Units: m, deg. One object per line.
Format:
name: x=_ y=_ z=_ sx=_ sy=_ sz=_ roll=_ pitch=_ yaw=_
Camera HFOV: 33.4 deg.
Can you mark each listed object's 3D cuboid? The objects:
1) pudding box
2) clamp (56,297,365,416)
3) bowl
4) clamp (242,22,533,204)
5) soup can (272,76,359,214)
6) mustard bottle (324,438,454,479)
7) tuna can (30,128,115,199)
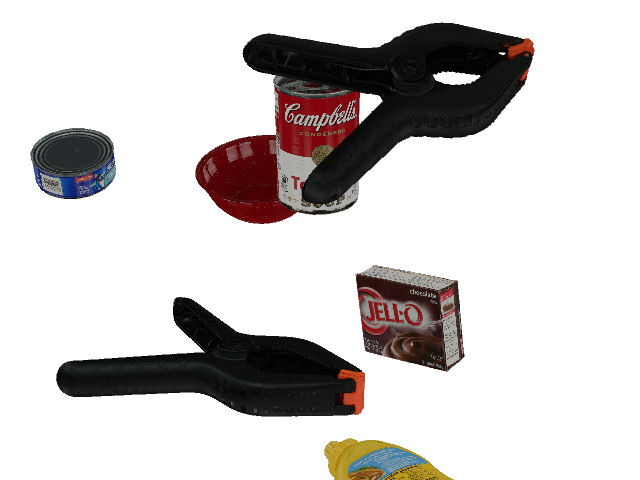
pudding box: x=0.093 y=0.079 z=1.110 sx=0.114 sy=0.090 sz=0.039 roll=8 pitch=25 yaw=40
clamp: x=-0.063 y=0.087 z=0.786 sx=0.210 sy=0.036 sz=0.164 roll=7 pitch=20 yaw=17
bowl: x=-0.070 y=-0.067 z=1.303 sx=0.162 sy=0.055 sz=0.162 roll=-2 pitch=34 yaw=1
clamp: x=0.047 y=-0.079 z=0.620 sx=0.171 sy=0.120 sz=0.039 roll=-9 pitch=-26 yaw=-7
soup can: x=-0.003 y=-0.080 z=0.848 sx=0.068 sy=0.102 sz=0.068 roll=0 pitch=28 yaw=0
mustard bottle: x=0.068 y=0.229 z=0.968 sx=0.096 sy=0.058 sz=0.192 roll=-16 pitch=26 yaw=-35
tuna can: x=-0.259 y=-0.081 z=1.124 sx=0.086 sy=0.034 sz=0.086 roll=1 pitch=40 yaw=-1
